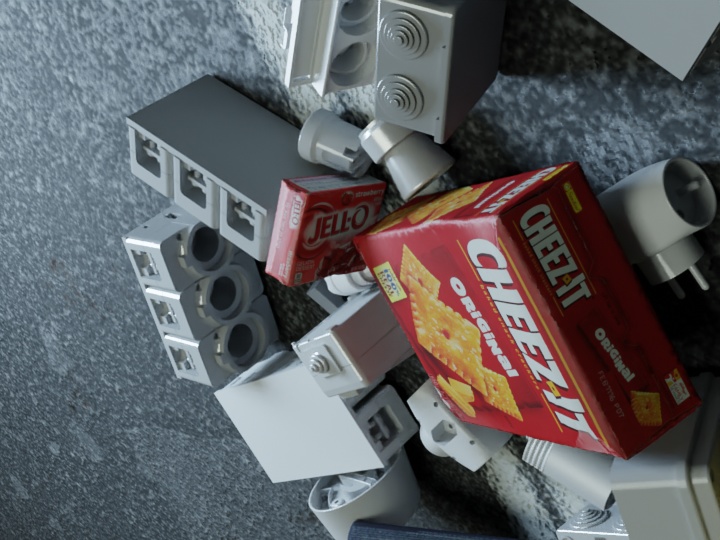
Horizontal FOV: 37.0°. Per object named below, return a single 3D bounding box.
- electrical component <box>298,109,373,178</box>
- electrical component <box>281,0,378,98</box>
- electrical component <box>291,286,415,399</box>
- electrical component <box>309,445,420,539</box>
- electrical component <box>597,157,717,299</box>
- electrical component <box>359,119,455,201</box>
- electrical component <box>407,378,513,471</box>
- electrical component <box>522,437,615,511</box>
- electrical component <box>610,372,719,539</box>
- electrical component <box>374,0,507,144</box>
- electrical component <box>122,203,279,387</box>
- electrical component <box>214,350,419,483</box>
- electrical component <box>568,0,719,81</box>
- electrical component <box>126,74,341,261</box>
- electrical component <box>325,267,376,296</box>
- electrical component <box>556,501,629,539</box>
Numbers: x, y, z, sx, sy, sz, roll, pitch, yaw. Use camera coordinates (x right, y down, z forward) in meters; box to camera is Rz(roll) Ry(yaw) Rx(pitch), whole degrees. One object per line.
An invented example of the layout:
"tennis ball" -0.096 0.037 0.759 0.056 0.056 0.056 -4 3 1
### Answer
"electrical component" -0.016 -0.092 0.789 0.046 0.040 0.040 27 137 22
"electrical component" -0.010 -0.181 0.686 0.063 0.079 0.121 57 150 33
"electrical component" -0.002 0.060 0.851 0.062 0.096 0.061 -24 102 53
"electrical component" 0.004 0.195 0.958 0.099 0.099 0.064 2 127 46
"electrical component" 0.177 -0.018 0.637 0.079 0.043 0.077 55 144 -4
"electrical component" 0.032 -0.082 0.739 0.055 0.045 0.045 52 144 2
"electrical component" 0.073 0.126 0.869 0.077 0.043 0.079 46 143 9
"electrical component" 0.155 0.136 0.789 0.081 0.043 0.043 30 138 27
"electrical component" 0.203 0.123 0.664 0.057 0.113 0.078 -11 112 31
"electrical component" 0.047 -0.137 0.633 0.048 0.099 0.099 20 134 19
"electrical component" -0.137 0.018 0.967 0.062 0.089 0.150 10 126 41
"electrical component" -0.040 0.126 0.978 0.186 0.060 0.105 -22 103 53
"electrical component" 0.134 -0.180 0.533 0.150 0.062 0.089 41 142 16
"electrical component" -0.098 -0.080 0.844 0.150 0.089 0.061 34 140 24
"electrical component" 0.000 0.000 0.851 0.061 0.035 0.035 -15 108 49
"electrical component" 0.201 0.220 0.793 0.100 0.048 0.099 -13 100 51
